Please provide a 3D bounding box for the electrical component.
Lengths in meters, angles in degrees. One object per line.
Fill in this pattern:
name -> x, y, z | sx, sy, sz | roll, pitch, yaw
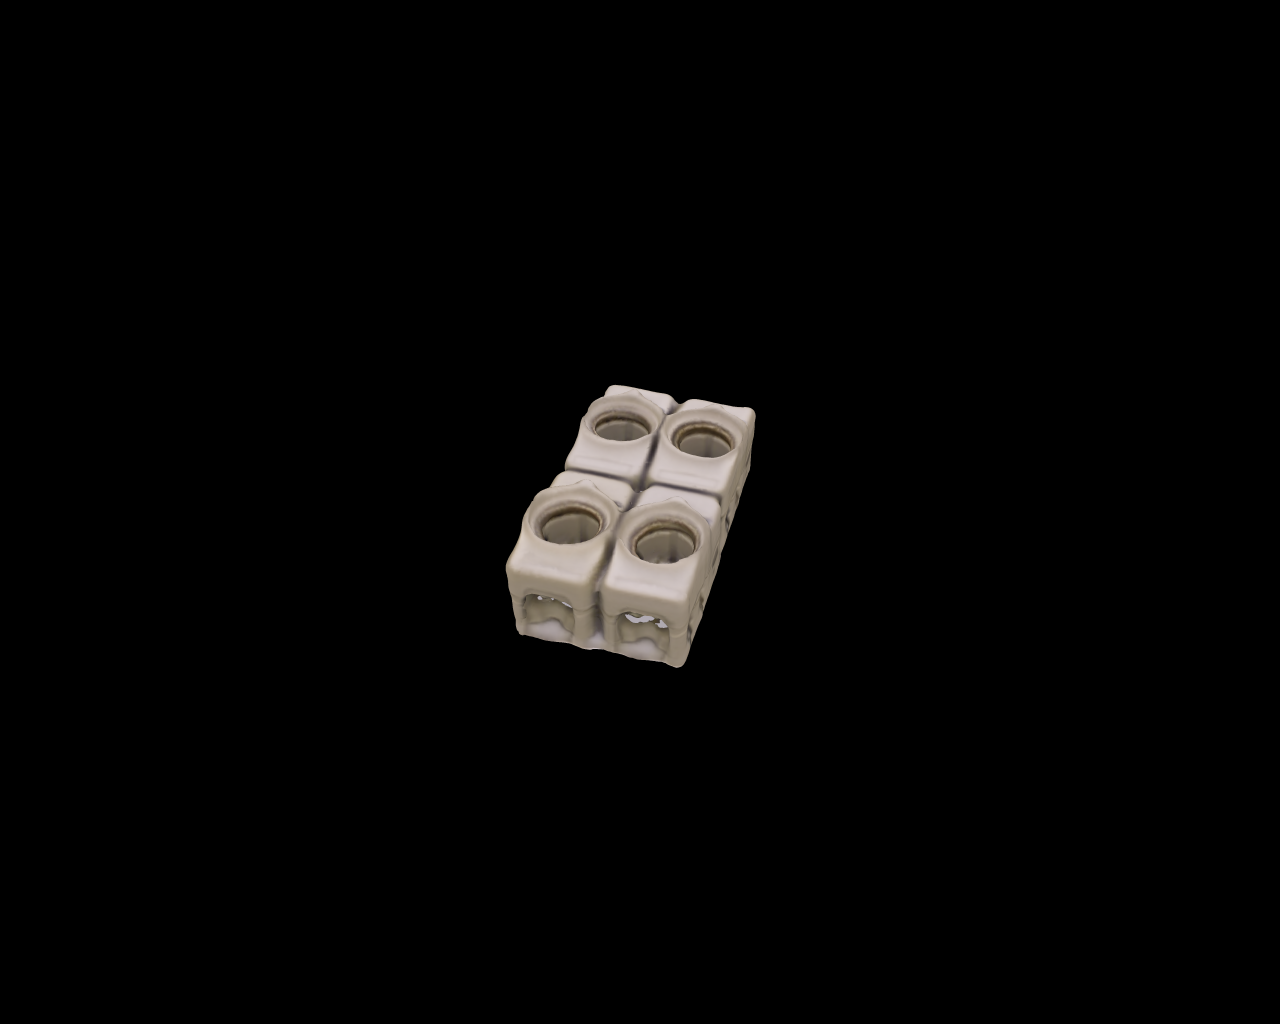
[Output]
electrical component -> 0.001, -0.003, 0.650 | 0.105, 0.060, 0.186 | 11, 43, 12
